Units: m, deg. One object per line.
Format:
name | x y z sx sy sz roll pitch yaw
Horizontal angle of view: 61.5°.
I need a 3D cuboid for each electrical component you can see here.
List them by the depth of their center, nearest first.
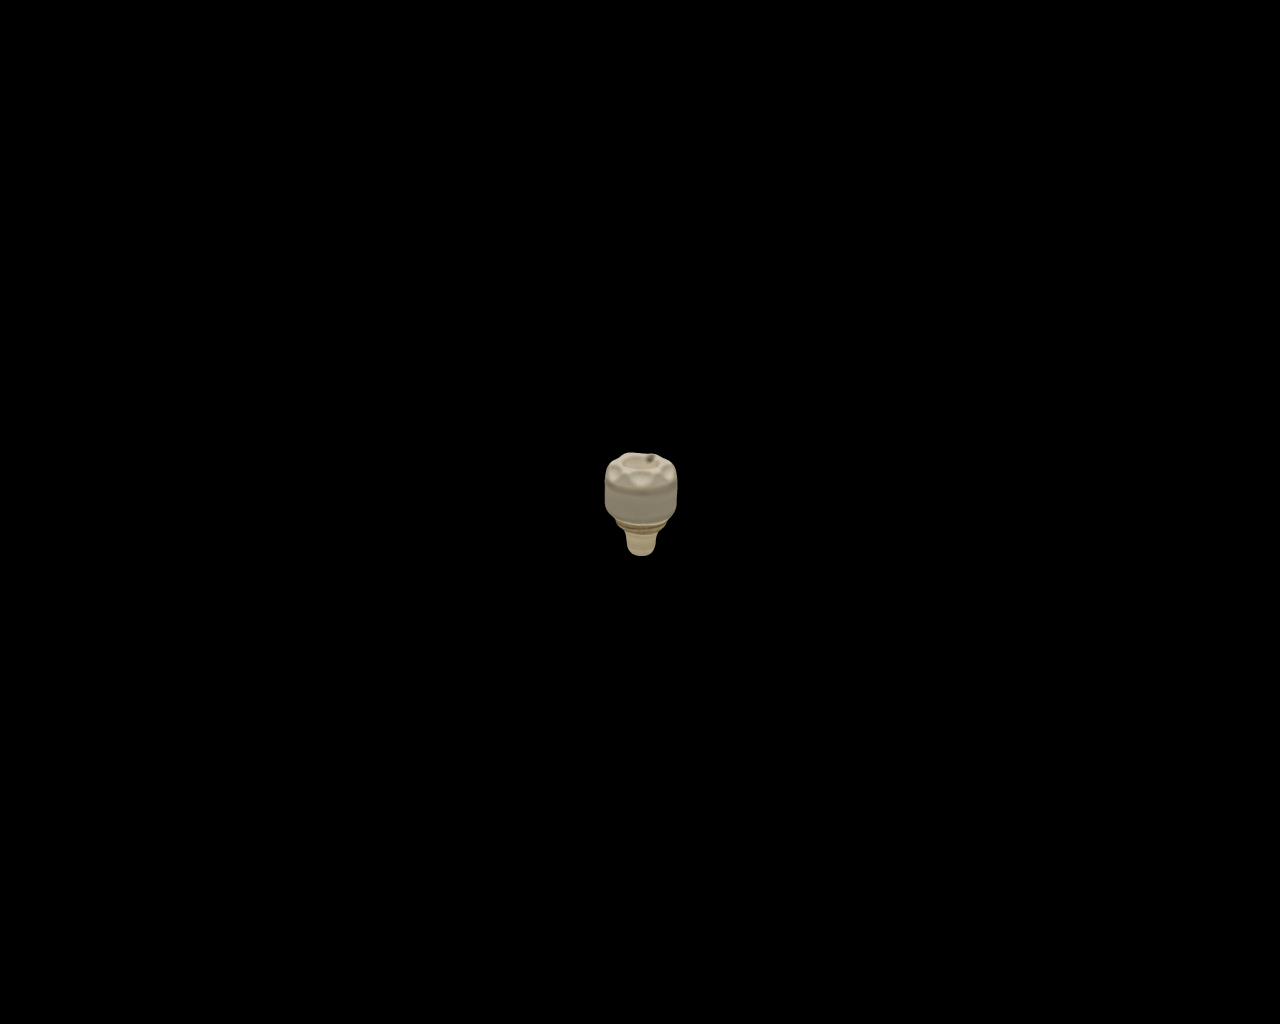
electrical component | 0.001 -0.003 0.650 0.043 0.062 0.043 0 23 0
